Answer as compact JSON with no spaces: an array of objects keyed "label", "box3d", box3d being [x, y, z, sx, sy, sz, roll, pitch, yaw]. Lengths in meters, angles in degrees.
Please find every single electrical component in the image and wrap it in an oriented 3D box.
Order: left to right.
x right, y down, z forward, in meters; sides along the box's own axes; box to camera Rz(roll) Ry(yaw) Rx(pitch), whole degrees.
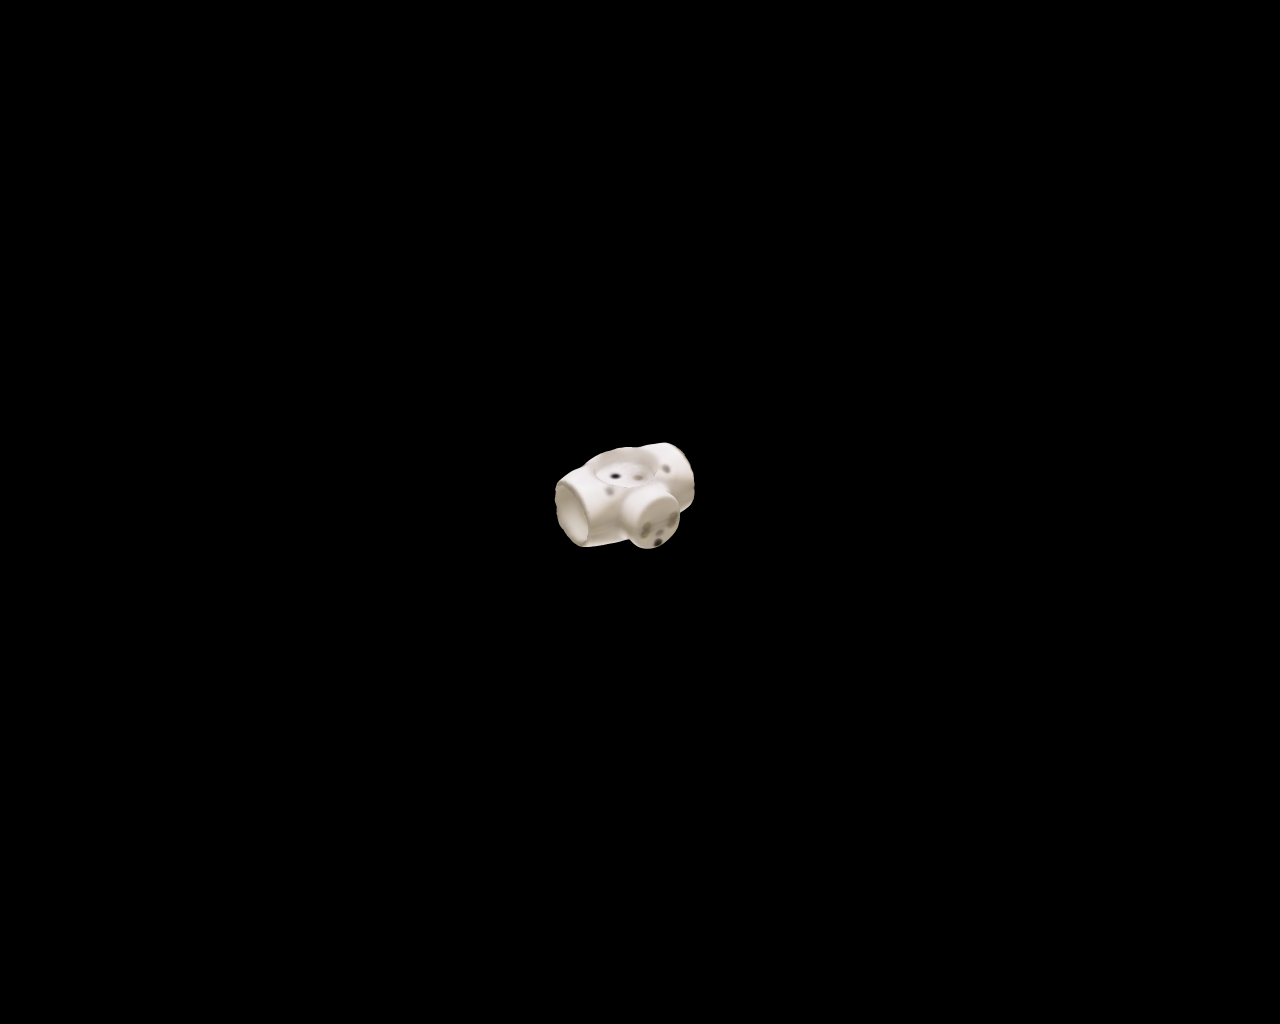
[{"label":"electrical component","box3d":[0.001,-0.003,0.650,0.077,0.044,0.079,-21,41,-26]}]
